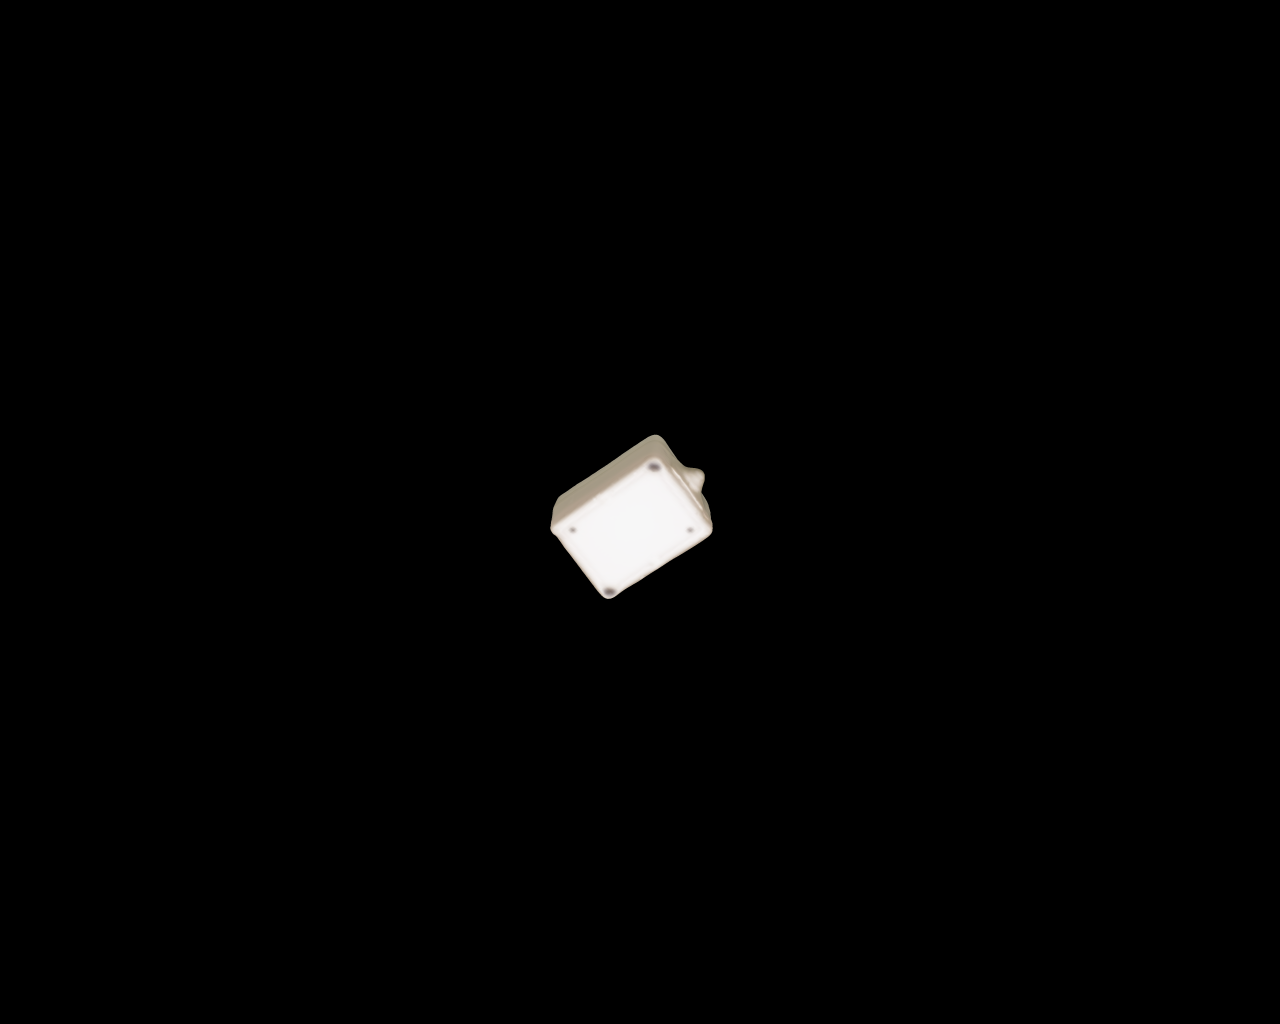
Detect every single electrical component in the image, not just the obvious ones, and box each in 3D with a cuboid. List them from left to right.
[{"bbox_3d":[0.001,-0.003,0.650,0.096,0.061,0.061,-33,16,11],"label":"electrical component"}]
